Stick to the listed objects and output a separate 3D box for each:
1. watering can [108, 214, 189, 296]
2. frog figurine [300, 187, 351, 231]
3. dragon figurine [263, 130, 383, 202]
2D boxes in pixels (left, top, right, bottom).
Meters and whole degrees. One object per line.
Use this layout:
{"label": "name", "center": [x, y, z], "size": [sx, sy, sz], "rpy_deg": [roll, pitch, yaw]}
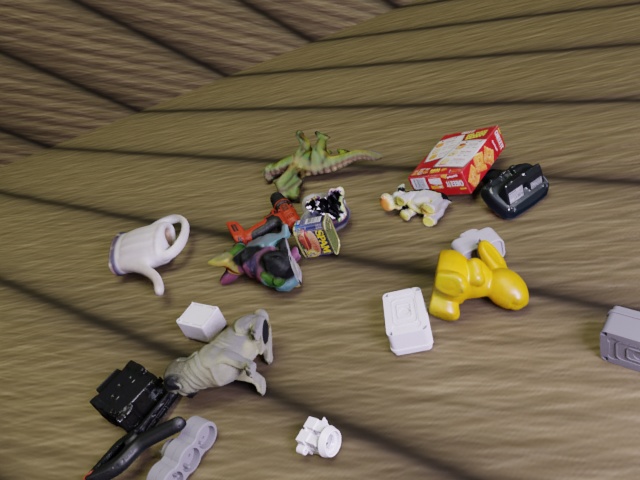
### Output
{"label": "watering can", "center": [-0.476, 0.044, 1.405], "size": [0.224, 0.102, 0.356], "rpy_deg": [-15, 34, 10]}
{"label": "frog figurine", "center": [0.004, -0.067, 1.338], "size": [0.139, 0.122, 0.158], "rpy_deg": [-47, 5, -20]}
{"label": "dragon figurine", "center": [-0.028, -0.204, 1.544], "size": [0.413, 0.120, 0.246], "rpy_deg": [19, 67, 45]}
